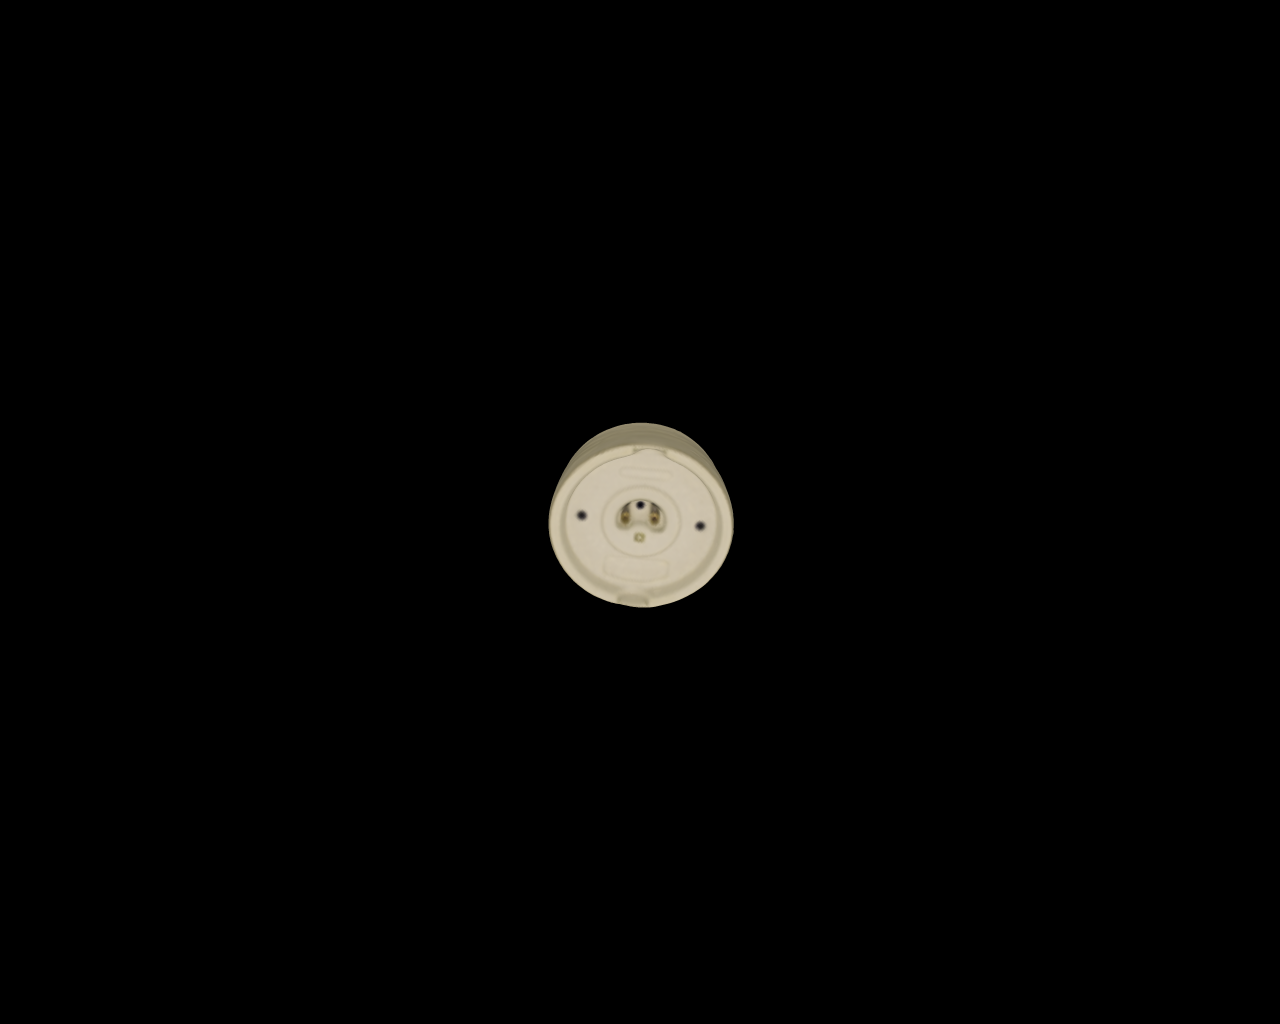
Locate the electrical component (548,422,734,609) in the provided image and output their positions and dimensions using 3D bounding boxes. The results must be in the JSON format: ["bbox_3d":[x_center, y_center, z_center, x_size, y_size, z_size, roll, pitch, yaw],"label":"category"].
[{"bbox_3d":[0.001,-0.003,0.650,0.108,0.108,0.060,0,25,0],"label":"electrical component"}]
